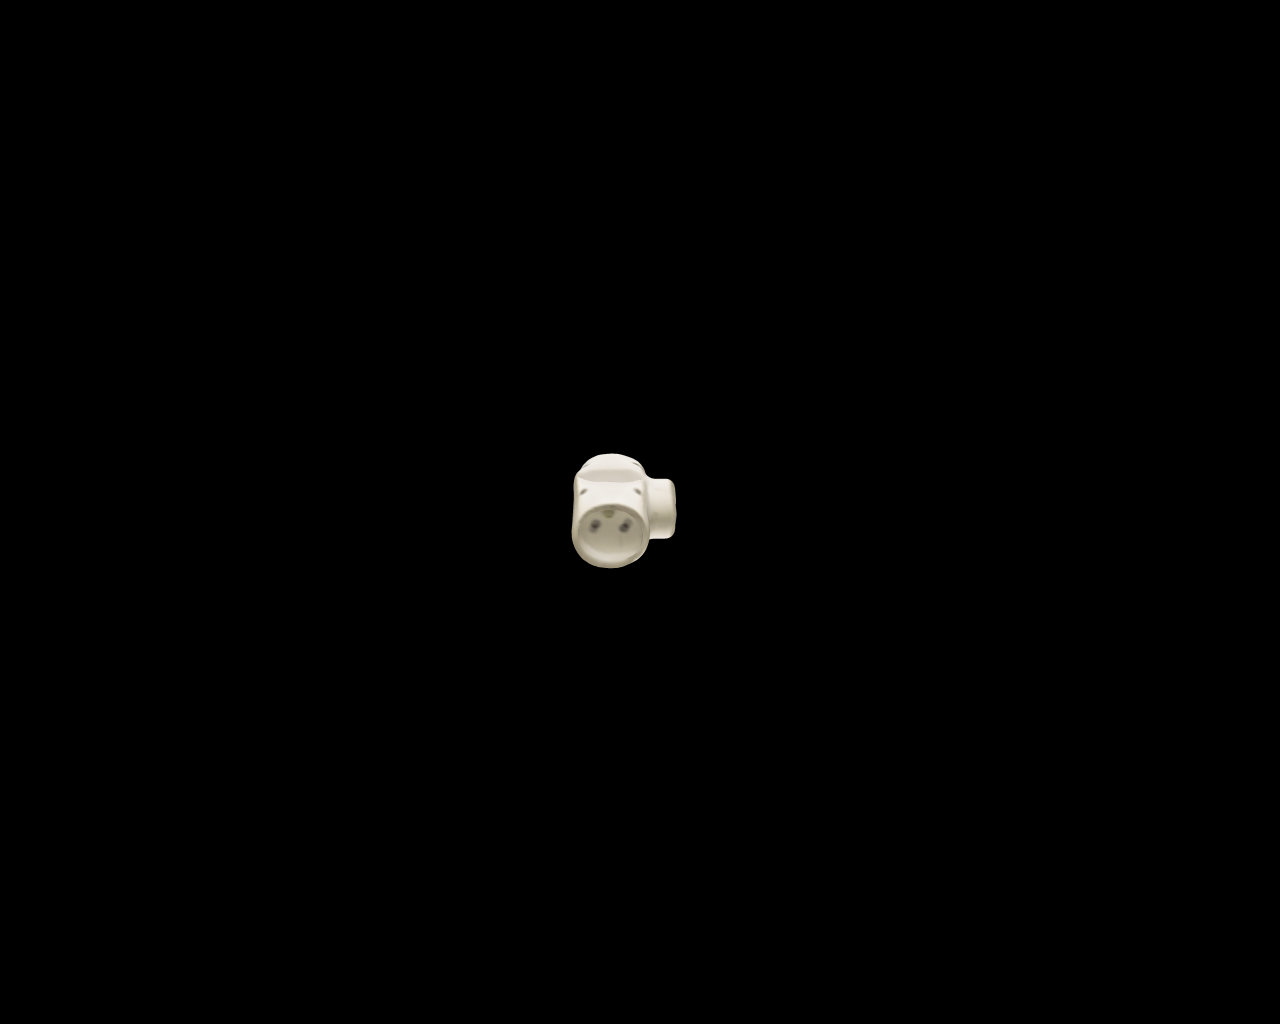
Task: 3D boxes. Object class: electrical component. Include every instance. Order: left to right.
[{"bbox_3d":[0.001,-0.003,0.650,0.079,0.043,0.077,0,25,0],"label":"electrical component"}]
